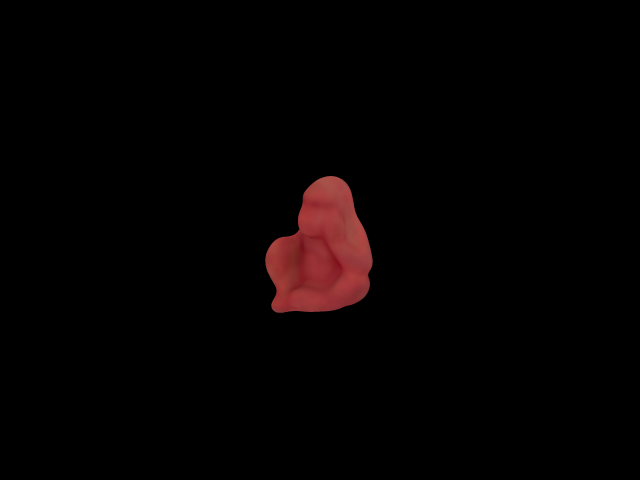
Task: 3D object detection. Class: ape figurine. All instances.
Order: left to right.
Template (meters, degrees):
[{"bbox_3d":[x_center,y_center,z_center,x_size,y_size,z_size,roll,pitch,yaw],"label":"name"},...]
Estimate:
[{"bbox_3d":[0.004,0.001,0.400,0.077,0.092,0.076,14,20,42],"label":"ape figurine"}]
